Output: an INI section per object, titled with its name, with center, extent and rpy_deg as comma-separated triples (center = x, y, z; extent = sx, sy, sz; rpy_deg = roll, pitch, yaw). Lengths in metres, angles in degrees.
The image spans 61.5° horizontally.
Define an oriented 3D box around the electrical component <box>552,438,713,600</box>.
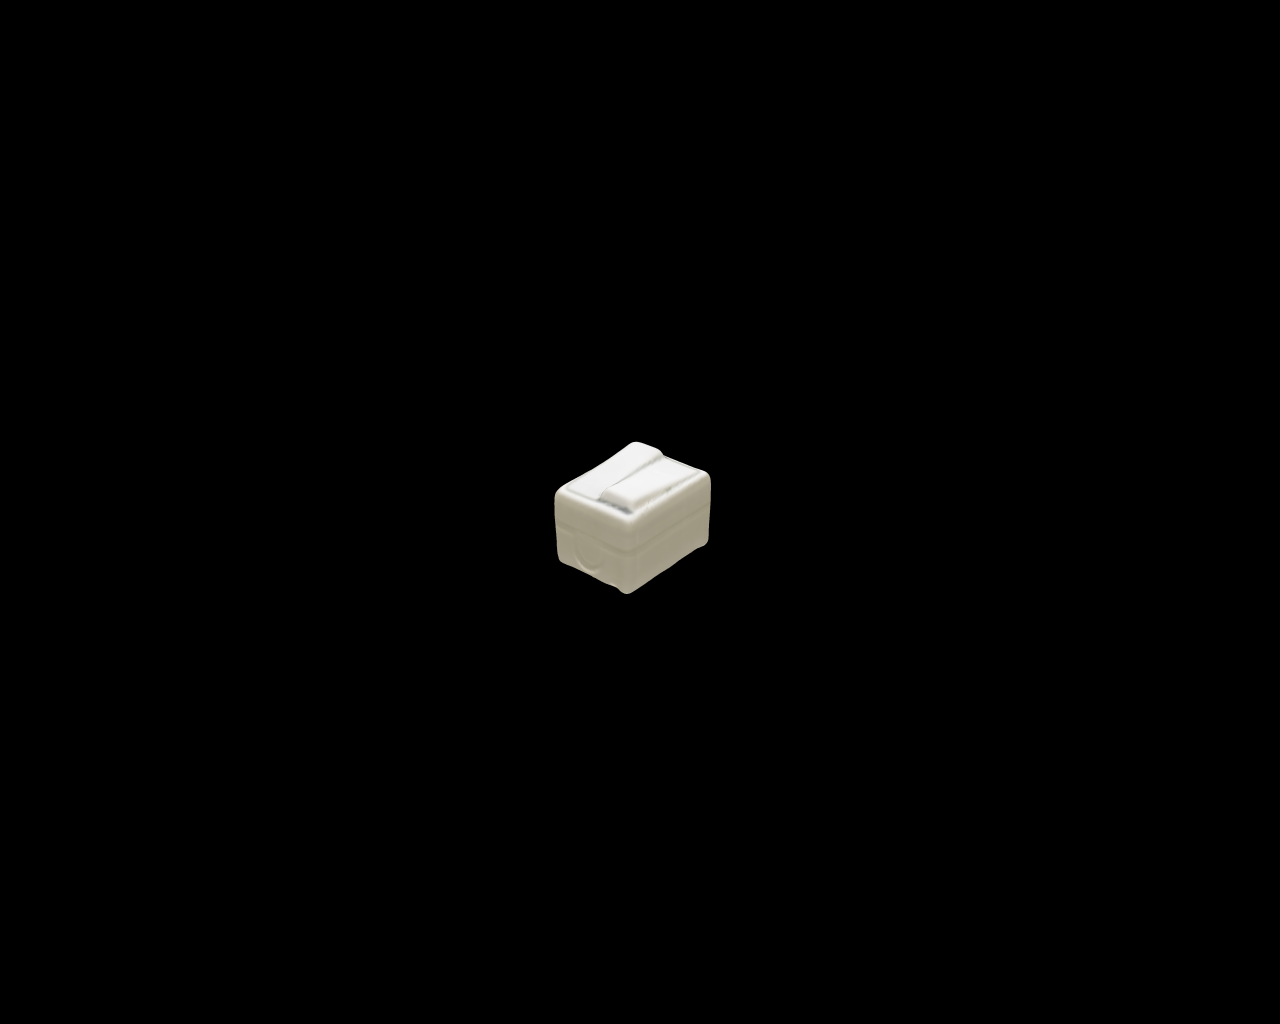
[electrical component]
center = 0.001, -0.003, 0.650
extent = 0.062, 0.061, 0.096
rpy_deg = 24, 39, 34
